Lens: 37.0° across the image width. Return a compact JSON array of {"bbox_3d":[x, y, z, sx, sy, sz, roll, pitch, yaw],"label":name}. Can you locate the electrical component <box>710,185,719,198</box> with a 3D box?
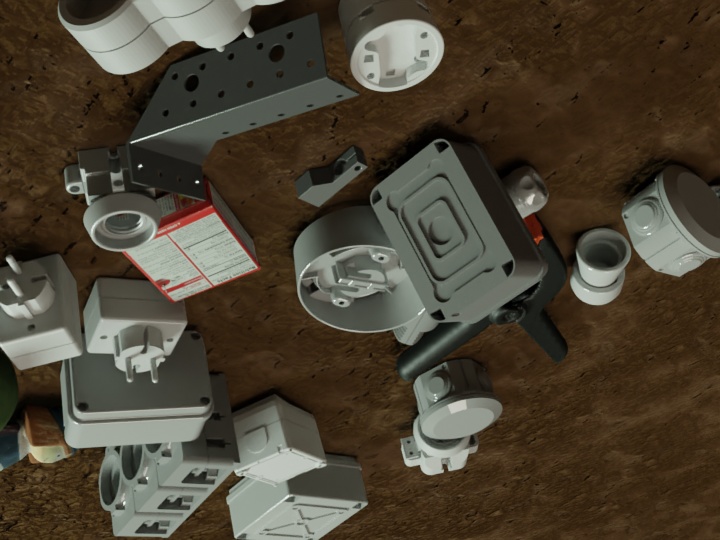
[{"bbox_3d":[0.326,-0.051,0.883,0.077,0.044,0.079,13,137,-35],"label":"electrical component"}]

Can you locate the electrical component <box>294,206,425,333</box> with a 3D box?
[{"bbox_3d":[0.000,0.000,0.808,0.099,0.064,0.099,-11,146,-7],"label":"electrical component"}]

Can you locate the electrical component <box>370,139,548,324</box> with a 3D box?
[{"bbox_3d":[0.070,-0.026,0.750,0.078,0.113,0.057,-37,160,28],"label":"electrical component"}]

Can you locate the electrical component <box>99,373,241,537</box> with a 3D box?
[{"bbox_3d":[-0.174,0.165,0.955,0.062,0.089,0.150,10,139,-33],"label":"electrical component"}]

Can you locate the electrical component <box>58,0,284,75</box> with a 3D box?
[{"bbox_3d":[-0.083,-0.144,0.576,0.138,0.052,0.073,-23,146,11],"label":"electrical component"}]

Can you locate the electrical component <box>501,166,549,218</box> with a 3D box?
[{"bbox_3d":[0.109,-0.050,0.807,0.061,0.035,0.035,-32,143,27],"label":"electrical component"}]

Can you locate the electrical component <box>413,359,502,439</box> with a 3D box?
[{"bbox_3d":[0.093,0.126,1.042,0.080,0.051,0.080,-11,146,-7],"label":"electrical component"}]

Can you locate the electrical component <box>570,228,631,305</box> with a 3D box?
[{"bbox_3d":[0.202,-0.002,0.905,0.045,0.045,0.055,-13,147,-4],"label":"electrical component"}]

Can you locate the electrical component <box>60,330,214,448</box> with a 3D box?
[{"bbox_3d":[-0.179,0.093,0.860,0.113,0.078,0.057,0,146,-22],"label":"electrical component"}]

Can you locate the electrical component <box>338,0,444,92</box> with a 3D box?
[{"bbox_3d":[0.016,-0.140,0.627,0.055,0.047,0.055,-11,146,-7],"label":"electrical component"}]

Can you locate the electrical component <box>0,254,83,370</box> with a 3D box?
[{"bbox_3d":[-0.228,0.019,0.743,0.047,0.065,0.076,-14,146,-2],"label":"electrical component"}]

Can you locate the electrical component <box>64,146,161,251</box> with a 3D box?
[{"bbox_3d":[-0.153,-0.046,0.688,0.066,0.055,0.048,-8,146,-11],"label":"electrical component"}]

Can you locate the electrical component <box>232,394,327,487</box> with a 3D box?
[{"bbox_3d":[-0.078,0.162,1.022,0.062,0.061,0.096,-25,153,14],"label":"electrical component"}]

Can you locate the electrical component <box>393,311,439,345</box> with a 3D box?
[{"bbox_3d":[0.050,0.028,0.888,0.043,0.043,0.081,0,143,-22],"label":"electrical component"}]

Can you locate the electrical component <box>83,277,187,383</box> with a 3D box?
[{"bbox_3d":[-0.166,0.051,0.804,0.066,0.076,0.047,5,142,-27],"label":"electrical component"}]

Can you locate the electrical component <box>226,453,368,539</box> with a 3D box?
[{"bbox_3d":[-0.067,0.242,1.140,0.109,0.056,0.109,15,136,-38],"label":"electrical component"}]

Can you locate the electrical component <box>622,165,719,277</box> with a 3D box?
[{"bbox_3d":[0.249,-0.038,0.842,0.080,0.080,0.051,13,142,-36],"label":"electrical component"}]

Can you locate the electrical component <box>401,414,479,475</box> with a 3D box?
[{"bbox_3d":[0.083,0.171,1.098,0.078,0.058,0.057,-11,149,-6],"label":"electrical component"}]
